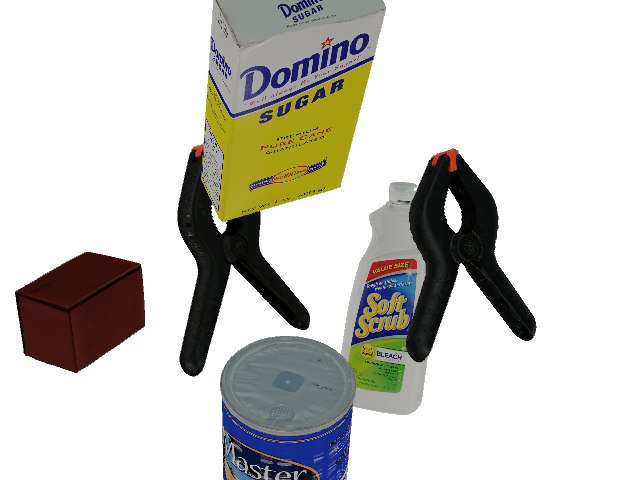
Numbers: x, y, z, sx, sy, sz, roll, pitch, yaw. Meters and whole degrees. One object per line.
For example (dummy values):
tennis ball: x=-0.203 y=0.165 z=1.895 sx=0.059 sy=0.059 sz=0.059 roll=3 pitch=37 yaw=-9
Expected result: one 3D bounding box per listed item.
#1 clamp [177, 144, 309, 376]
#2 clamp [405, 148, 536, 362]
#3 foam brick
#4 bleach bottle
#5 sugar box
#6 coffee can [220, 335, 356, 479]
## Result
clamp: x=-0.081 y=0.011 z=1.015 sx=0.036 sy=0.210 sz=0.164 roll=-8 pitch=0 yaw=42
clamp: x=0.105 y=0.015 z=0.864 sx=0.120 sy=0.171 sz=0.039 roll=-17 pitch=-1 yaw=-32
foam brick: x=-0.170 y=0.049 z=0.762 sx=0.053 sy=0.051 sz=0.078 roll=13 pitch=29 yaw=29
bleach bottle: x=0.073 y=0.060 z=1.173 sx=0.103 sy=0.251 sz=0.068 roll=8 pitch=15 yaw=19
sugar box: x=-0.022 y=-0.085 z=0.660 sx=0.093 sy=0.048 sz=0.176 roll=-18 pitch=-25 yaw=-18
coffee can: x=-0.027 y=0.161 z=0.843 sx=0.103 sy=0.140 sz=0.103 roll=2 pitch=36 yaw=-2
